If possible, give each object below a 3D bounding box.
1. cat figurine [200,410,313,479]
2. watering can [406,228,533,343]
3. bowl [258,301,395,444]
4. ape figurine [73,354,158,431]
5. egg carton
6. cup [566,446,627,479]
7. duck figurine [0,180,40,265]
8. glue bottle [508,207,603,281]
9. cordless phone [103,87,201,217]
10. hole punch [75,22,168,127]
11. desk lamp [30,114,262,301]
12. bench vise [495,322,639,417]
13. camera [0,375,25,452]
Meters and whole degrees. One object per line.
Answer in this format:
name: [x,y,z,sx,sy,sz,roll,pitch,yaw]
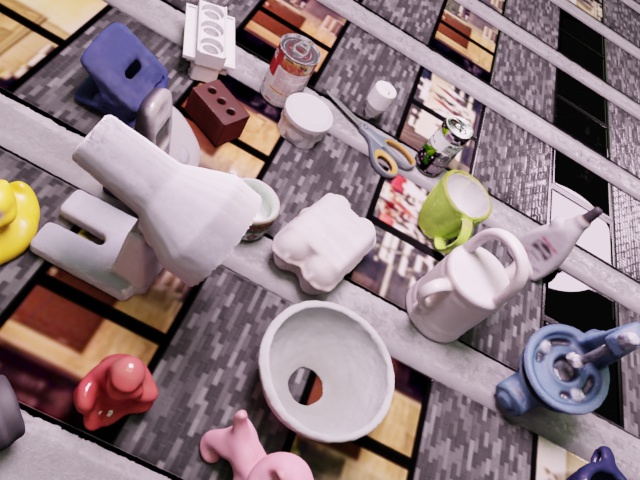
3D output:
cat figurine: [-0.055,0.226,0.567,0.067,0.117,0.127,-22,71,-37]
watering can: [0.212,0.053,0.777,0.173,0.193,0.101,-31,76,-39]
bowl: [-0.002,0.160,0.669,0.168,0.074,0.167,14,53,-19]
ape figurine: [-0.196,0.142,0.564,0.078,0.092,0.076,20,51,-15]
egg carton: [0.007,0.003,0.783,0.107,0.069,0.150,43,49,4]
cup: [0.334,0.324,0.724,0.092,0.094,0.118,29,50,-7]
duck figurine: [-0.342,-0.031,0.608,0.077,0.086,0.104,28,50,-9]
glue bottle: [0.384,-0.003,0.921,0.037,0.173,0.078,-31,76,-39]
cordless phone: [-0.187,-0.125,0.689,0.094,0.185,0.147,25,50,-11]
hole punch: [-0.263,-0.225,0.779,0.101,0.091,0.109,27,50,-10]
desk lamp: [-0.186,-0.022,0.602,0.203,0.213,0.118,29,50,-8]
bench vise: [0.359,0.146,0.776,0.121,0.219,0.208,47,50,8]
camera: [-0.317,0.176,0.471,0.137,0.100,0.143,-20,70,-36]
